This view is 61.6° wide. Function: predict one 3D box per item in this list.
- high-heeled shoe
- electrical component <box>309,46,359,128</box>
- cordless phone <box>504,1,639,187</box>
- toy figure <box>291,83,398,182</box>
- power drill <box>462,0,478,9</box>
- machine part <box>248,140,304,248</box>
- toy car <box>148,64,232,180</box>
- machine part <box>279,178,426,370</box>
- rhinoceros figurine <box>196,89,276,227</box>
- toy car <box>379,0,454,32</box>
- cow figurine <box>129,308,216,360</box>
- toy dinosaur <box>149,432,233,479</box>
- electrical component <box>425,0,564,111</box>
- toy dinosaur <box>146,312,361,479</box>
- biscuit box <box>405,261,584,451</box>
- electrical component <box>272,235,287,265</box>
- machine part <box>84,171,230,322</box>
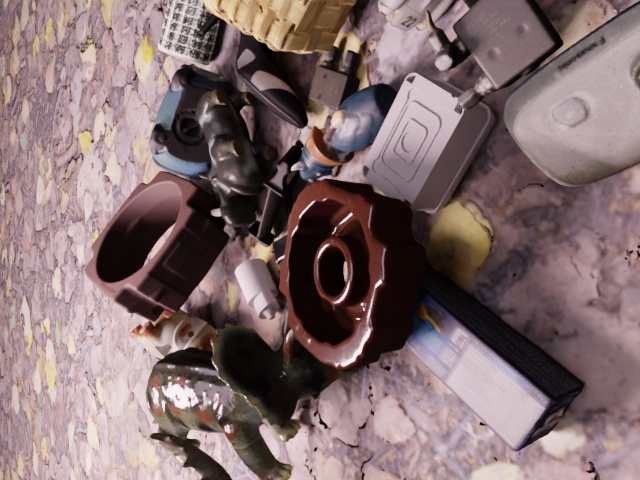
[{"bbox_3d":[-0.055,-0.263,0.692,0.145,0.086,0.249,-43,73,5],"label":"high-heeled shoe"},{"bbox_3d":[0.014,-0.178,0.631,0.063,0.021,0.094,33,114,42],"label":"electrical component"},{"bbox_3d":[0.227,-0.056,0.361,0.146,0.088,0.184,-33,70,42],"label":"cordless phone"},{"bbox_3d":[0.026,-0.112,0.590,0.154,0.064,0.058,-30,32,48],"label":"toy figure"},{"bbox_3d":[0.196,-0.228,0.395,0.207,0.086,0.232,-50,57,40],"label":"power drill"},{"bbox_3d":[-0.056,-0.054,0.678,0.084,0.039,0.138,-76,8,-54],"label":"machine part"},{"bbox_3d":[-0.197,-0.173,0.804,0.103,0.109,0.161,10,88,64],"label":"toy car"},{"bbox_3d":[0.025,0.030,0.506,0.179,0.056,0.179,-6,82,57],"label":"machine part"},{"bbox_3d":[-0.124,-0.112,0.729,0.112,0.073,0.190,-16,88,39],"label":"rhinoceros figurine"},{"bbox_3d":[0.117,-0.287,0.481,0.056,0.073,0.201,47,122,37],"label":"toy car"},{"bbox_3d":[-0.206,0.155,0.812,0.127,0.085,0.195,45,152,-15],"label":"cow figurine"},{"bbox_3d":[-0.043,0.408,0.556,0.105,0.198,0.471,-41,67,36],"label":"toy dinosaur"},{"bbox_3d":[0.126,-0.152,0.389,0.102,0.045,0.078,-29,87,40],"label":"electrical component"},{"bbox_3d":[-0.139,0.189,0.667,0.405,0.131,0.192,-12,111,34],"label":"toy dinosaur"},{"bbox_3d":[0.124,0.088,0.483,0.203,0.063,0.059,43,121,39],"label":"biscuit box"},{"bbox_3d":[-0.001,-0.002,0.629,0.119,0.047,0.075,-34,65,42],"label":"electrical component"},{"bbox_3d":[-0.240,0.006,0.799,0.202,0.087,0.201,23,75,46],"label":"machine part"}]
